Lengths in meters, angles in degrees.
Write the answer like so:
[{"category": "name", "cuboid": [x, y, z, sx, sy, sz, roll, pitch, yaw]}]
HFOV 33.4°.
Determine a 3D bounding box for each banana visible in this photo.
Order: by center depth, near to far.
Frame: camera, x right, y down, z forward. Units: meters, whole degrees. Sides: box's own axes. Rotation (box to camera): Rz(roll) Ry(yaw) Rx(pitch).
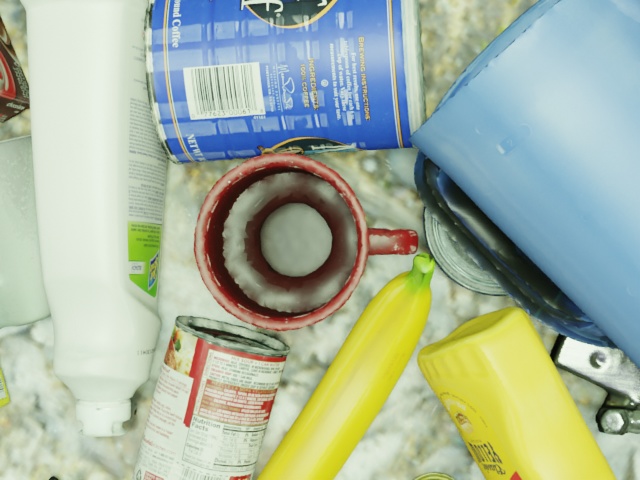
[{"category": "banana", "cuboid": [0.009, 0.091, 0.599, 0.037, 0.069, 0.198, 32, 94, 24]}]

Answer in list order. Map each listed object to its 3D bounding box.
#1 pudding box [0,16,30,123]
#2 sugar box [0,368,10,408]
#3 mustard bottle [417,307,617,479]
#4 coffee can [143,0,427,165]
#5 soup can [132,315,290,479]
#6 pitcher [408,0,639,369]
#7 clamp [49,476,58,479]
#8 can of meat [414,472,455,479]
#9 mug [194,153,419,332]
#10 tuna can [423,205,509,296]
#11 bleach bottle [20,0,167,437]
[{"category": "pudding box", "cuboid": [-0.217, -0.127, 0.617, 0.039, 0.090, 0.113, -25, 86, 7]}, {"category": "sugar box", "cuboid": [-0.287, 0.083, 0.650, 0.176, 0.048, 0.093, -17, 87, 11]}, {"category": "mustard bottle", "cuboid": [0.124, 0.132, 0.569, 0.058, 0.096, 0.191, -28, 87, -17]}, {"category": "coffee can", "cuboid": [-0.014, -0.096, 0.584, 0.140, 0.102, 0.103, -3, 89, 8]}, {"category": "soup can", "cuboid": [-0.063, 0.101, 0.608, 0.068, 0.068, 0.102, 16, 92, 7]}, {"category": "pitcher", "cuboid": [0.161, -0.003, 0.504, 0.145, 0.149, 0.243, -41, 90, 3]}, {"category": "clamp", "cuboid": [-0.220, 0.223, 0.641, 0.120, 0.039, 0.171, 6, 88, 3]}, {"category": "can of meat", "cuboid": [0.073, 0.186, 0.582, 0.057, 0.084, 0.102, -35, 86, 6]}, {"category": "mug", "cuboid": [-0.004, 0.001, 0.593, 0.117, 0.081, 0.093, -3, 89, 7]}, {"category": "tuna can", "cuboid": [0.101, -0.011, 0.604, 0.086, 0.033, 0.086, 0, 90, 8]}, {"category": "bleach bottle", "cuboid": [-0.123, -0.016, 0.598, 0.068, 0.102, 0.251, 0, 89, 14]}]
